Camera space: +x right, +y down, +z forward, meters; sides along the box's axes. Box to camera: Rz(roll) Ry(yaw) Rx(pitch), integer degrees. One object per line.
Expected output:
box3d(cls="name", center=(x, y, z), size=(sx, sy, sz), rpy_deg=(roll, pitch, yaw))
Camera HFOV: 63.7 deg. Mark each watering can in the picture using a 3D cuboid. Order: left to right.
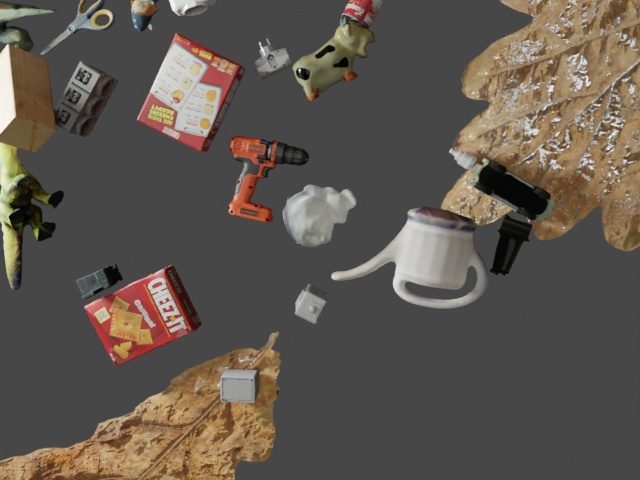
box3d(cls="watering can", center=(0.213, 0.033, 1.158), size=(0.348, 0.104, 0.223), rpy_deg=(11, 95, 1))

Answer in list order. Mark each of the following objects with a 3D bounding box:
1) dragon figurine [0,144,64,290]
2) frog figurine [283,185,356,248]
box3d(cls="dragon figurine", center=(-0.747, -0.102, 1.213), size=(0.244, 0.123, 0.405), rpy_deg=(33, 108, 17))
box3d(cls="frog figurine", center=(0.004, -0.058, 1.157), size=(0.159, 0.122, 0.139), rpy_deg=(-13, 76, 16))
